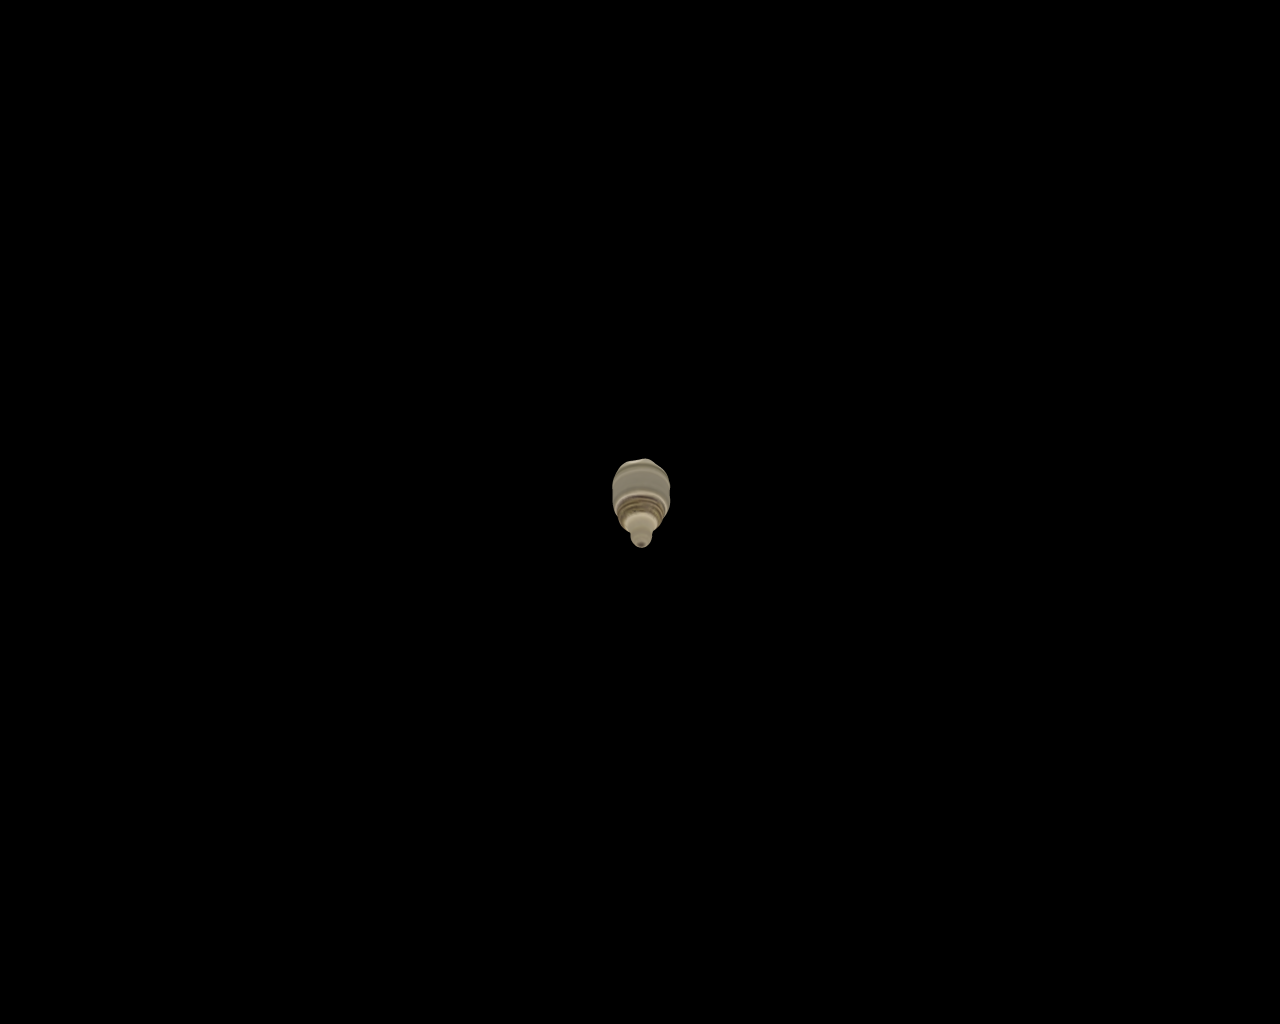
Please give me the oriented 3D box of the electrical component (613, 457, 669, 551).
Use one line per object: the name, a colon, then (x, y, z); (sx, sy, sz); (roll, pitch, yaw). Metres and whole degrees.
electrical component: (0.001, -0.003, 0.650); (0.035, 0.061, 0.035); (0, -43, 0)
